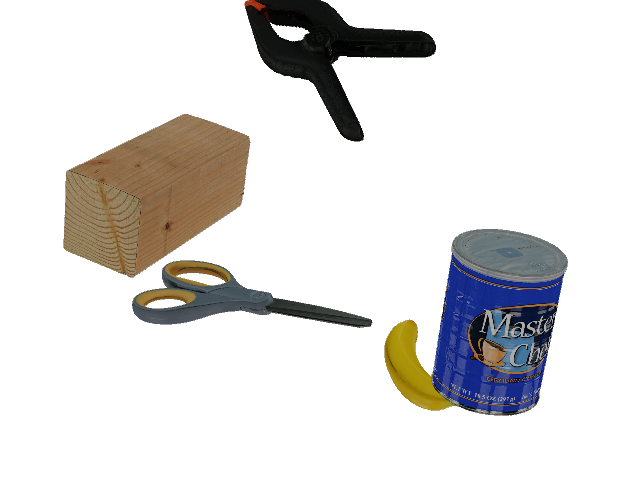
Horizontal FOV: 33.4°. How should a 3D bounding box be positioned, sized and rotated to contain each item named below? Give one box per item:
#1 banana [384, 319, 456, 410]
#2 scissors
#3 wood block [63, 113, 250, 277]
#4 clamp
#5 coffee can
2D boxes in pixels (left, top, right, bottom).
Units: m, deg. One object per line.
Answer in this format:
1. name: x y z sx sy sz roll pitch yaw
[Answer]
1. banana: 0.109 0.146 1.239 0.069 0.037 0.198 8 22 -21
2. scissors: -0.066 0.054 0.822 0.202 0.016 0.096 18 35 42
3. wood block: -0.167 -0.053 1.116 0.090 0.091 0.205 21 30 19
4. clamp: 0.012 -0.171 0.931 0.120 0.171 0.039 -40 -21 -20
5. coffee can: 0.161 0.073 0.974 0.103 0.140 0.103 5 23 -2
